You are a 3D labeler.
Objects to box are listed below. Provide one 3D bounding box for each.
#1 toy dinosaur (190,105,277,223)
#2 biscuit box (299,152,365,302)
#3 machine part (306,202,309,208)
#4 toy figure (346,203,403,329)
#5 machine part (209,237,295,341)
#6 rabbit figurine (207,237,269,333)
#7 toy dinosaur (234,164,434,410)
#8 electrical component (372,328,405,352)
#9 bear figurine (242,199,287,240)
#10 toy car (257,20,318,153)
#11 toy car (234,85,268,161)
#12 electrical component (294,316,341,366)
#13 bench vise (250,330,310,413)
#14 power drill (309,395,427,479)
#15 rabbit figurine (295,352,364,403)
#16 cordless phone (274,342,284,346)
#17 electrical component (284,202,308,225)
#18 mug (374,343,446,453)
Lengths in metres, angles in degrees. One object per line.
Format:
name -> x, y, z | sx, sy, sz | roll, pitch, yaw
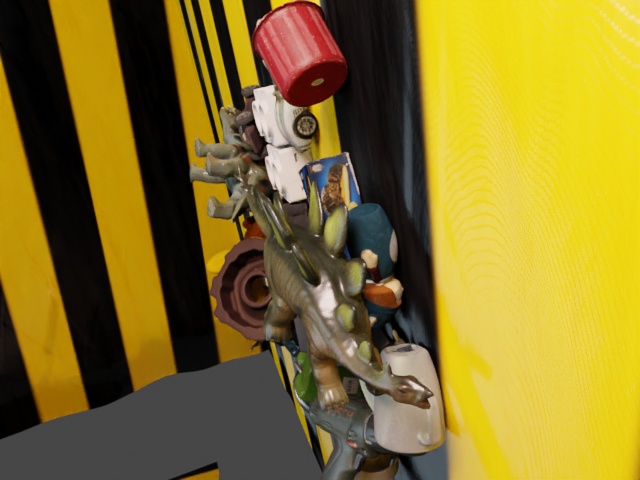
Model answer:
toy dinosaur -> -0.141, -0.125, 1.050 | 0.405, 0.192, 0.131 | -123, 36, -47
biscuit box -> 0.031, -0.009, 0.711 | 0.063, 0.059, 0.202 | 166, 87, -77
machine part -> -0.002, -0.003, 0.924 | 0.139, 0.039, 0.084 | -120, 27, -54
toy figure -> 0.065, 0.036, 0.623 | 0.058, 0.064, 0.154 | 5, 120, 39
machine part -> -0.101, 0.085, 0.928 | 0.179, 0.179, 0.056 | 70, -166, 17
rabbit figurine -> -0.136, 0.070, 1.037 | 0.163, 0.122, 0.173 | 31, 117, 41
toy dinosaur -> -0.017, 0.034, 0.633 | 0.472, 0.105, 0.198 | 38, 138, 54
electrical component -> 0.088, 0.131, 0.694 | 0.078, 0.045, 0.102 | 48, -174, -31
bear figurine -> -0.091, -0.042, 1.147 | 0.120, 0.132, 0.196 | 45, -149, -19
toy car -> -0.049, -0.226, 0.788 | 0.074, 0.056, 0.201 | -135, 32, -66
toy car -> -0.128, -0.224, 1.025 | 0.202, 0.053, 0.089 | -91, -14, -53
electrical component -> 0.021, 0.119, 0.795 | 0.115, 0.058, 0.134 | -11, 91, 38
bench vise -> -0.022, 0.271, 1.089 | 0.224, 0.129, 0.240 | 38, 148, 12
power drill -> 0.050, 0.331, 0.775 | 0.232, 0.086, 0.207 | 13, 92, 55
rabbit figurine -> 0.010, 0.172, 0.928 | 0.170, 0.121, 0.158 | -98, 3, -59
cordless phone -> -0.076, 0.147, 1.211 | 0.089, 0.146, 0.184 | 32, -179, -4
electrical component -> -0.053, -0.027, 0.930 | 0.119, 0.048, 0.074 | -173, 74, -77
mug -> 0.101, 0.176, 0.605 | 0.109, 0.081, 0.107 | -174, 78, -81
